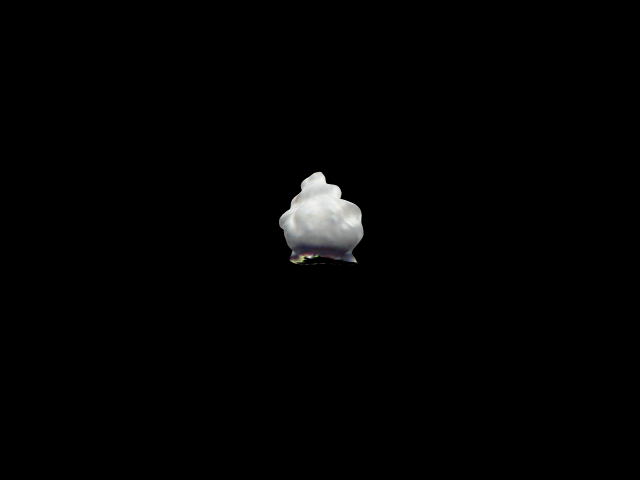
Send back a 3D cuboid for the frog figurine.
[{"bbox_3d":[0.003,-0.043,0.850,0.137,0.161,0.122,-5,-14,23],"label":"frog figurine"}]
